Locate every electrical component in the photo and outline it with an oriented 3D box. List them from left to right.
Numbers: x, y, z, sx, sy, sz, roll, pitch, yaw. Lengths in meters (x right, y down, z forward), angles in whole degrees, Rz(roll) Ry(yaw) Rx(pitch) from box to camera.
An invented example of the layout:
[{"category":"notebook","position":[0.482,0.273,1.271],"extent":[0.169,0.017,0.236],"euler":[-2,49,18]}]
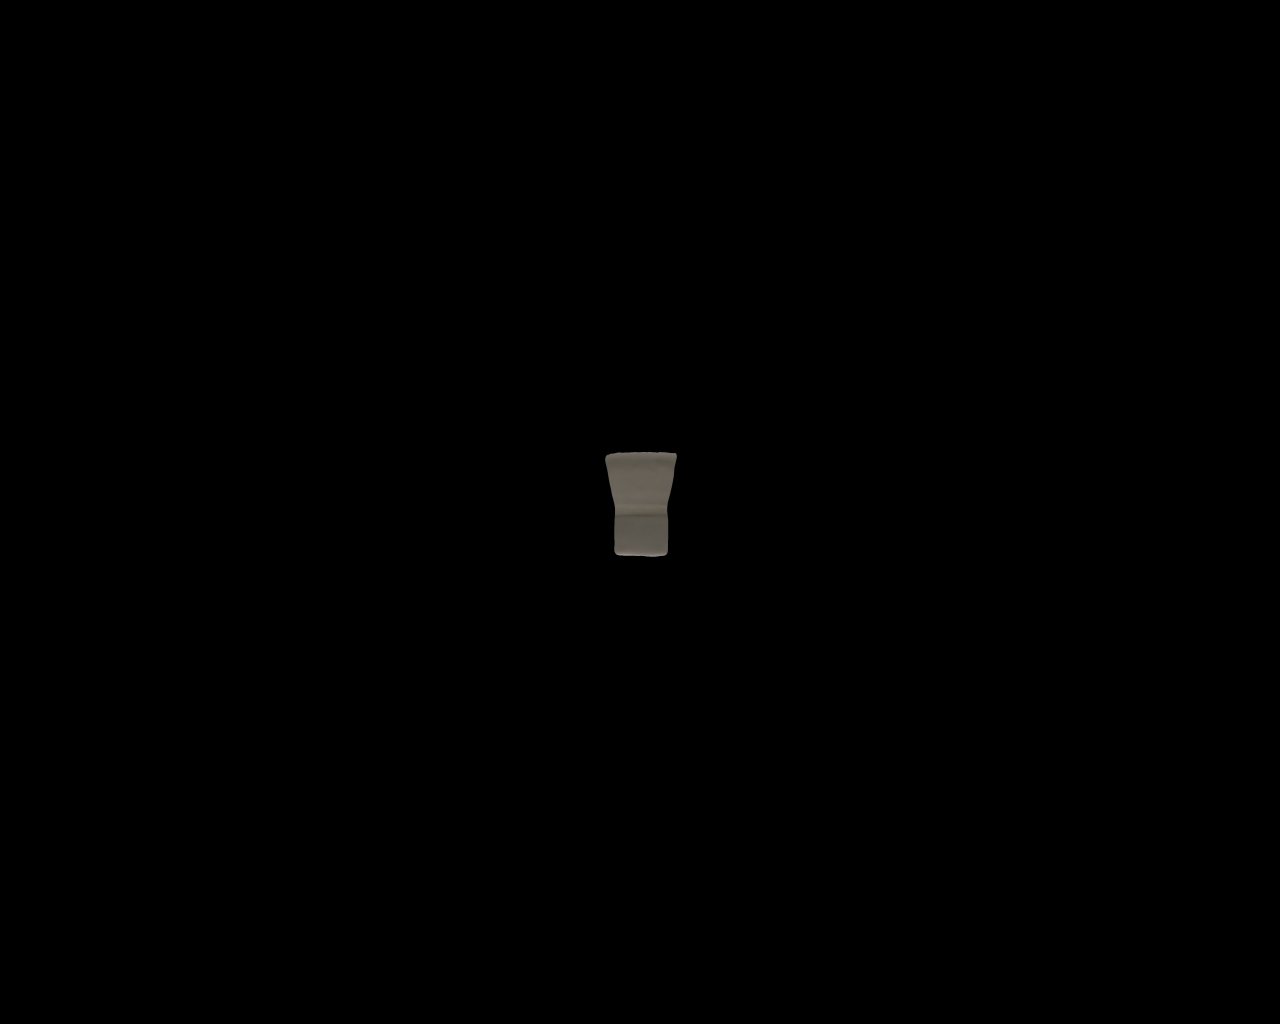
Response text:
[{"category":"electrical component","position":[0.001,-0.003,0.650],"extent":[0.044,0.065,0.044],"euler":[0,-2,0]}]
